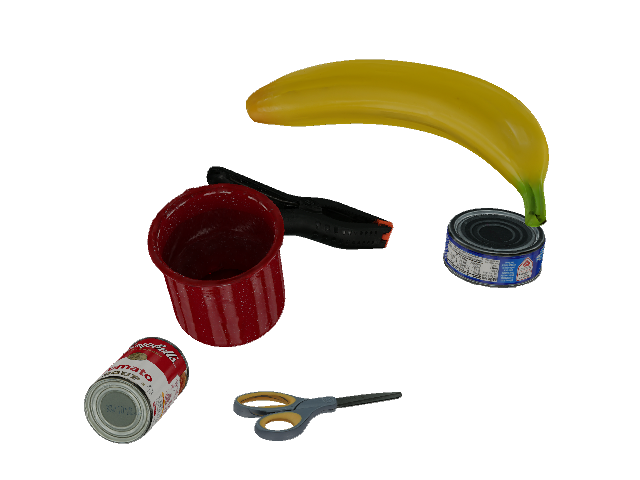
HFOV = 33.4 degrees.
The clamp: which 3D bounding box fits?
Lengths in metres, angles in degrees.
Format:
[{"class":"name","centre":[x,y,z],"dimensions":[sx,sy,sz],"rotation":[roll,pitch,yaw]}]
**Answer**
[{"class":"clamp","centre":[-0.020,-0.022,1.149],"dimensions":[0.209,0.036,0.164],"rotation":[14,20,-12]}]

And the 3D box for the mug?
[{"class":"mug","centre":[-0.073,0.013,0.755],"dimensions":[0.093,0.117,0.081],"rotation":[-22,-39,-14]}]

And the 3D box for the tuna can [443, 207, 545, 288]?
[{"class":"tuna can","centre":[0.151,0.005,0.926],"dimensions":[0.086,0.034,0.086],"rotation":[2,29,-1]}]

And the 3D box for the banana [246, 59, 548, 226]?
[{"class":"banana","centre":[0.050,-0.071,0.603],"dimensions":[0.198,0.069,0.037],"rotation":[22,-31,29]}]

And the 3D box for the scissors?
[{"class":"scissors","centre":[0.004,0.194,1.197],"dimensions":[0.201,0.016,0.096],"rotation":[2,23,-10]}]

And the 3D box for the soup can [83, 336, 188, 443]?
[{"class":"soup can","centre":[-0.173,0.140,1.009],"dimensions":[0.068,0.068,0.102],"rotation":[0,16,13]}]
